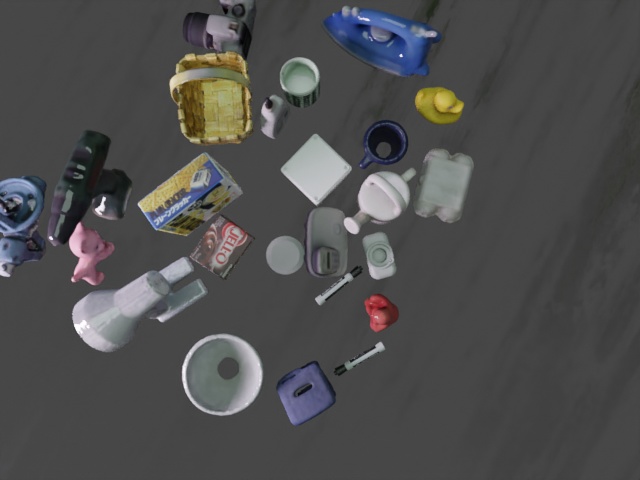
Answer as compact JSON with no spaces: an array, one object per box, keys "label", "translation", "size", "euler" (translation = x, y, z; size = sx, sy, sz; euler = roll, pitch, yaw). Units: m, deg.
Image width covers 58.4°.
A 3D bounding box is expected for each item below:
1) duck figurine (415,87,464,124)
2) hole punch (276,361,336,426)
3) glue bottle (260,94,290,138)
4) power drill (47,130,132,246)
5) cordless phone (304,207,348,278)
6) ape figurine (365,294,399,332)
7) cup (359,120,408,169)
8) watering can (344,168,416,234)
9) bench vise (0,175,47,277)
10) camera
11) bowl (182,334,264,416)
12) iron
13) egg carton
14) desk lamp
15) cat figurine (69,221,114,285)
[{"label":"duck figurine","translation":[0.254,-0.290,1.202],"size":[0.104,0.086,0.077],"euler":[24,88,2]},{"label":"hole punch","translation":[-0.031,0.315,1.181],"size":[0.108,0.091,0.101],"euler":[-31,87,0]},{"label":"glue bottle","translation":[-0.096,-0.261,1.164],"size":[0.037,0.173,0.078],"euler":[29,89,3]},{"label":"power drill","translation":[-0.456,-0.096,1.147],"size":[0.075,0.208,0.230],"euler":[13,88,2]},{"label":"cordless phone","translation":[0.011,0.004,1.145],"size":[0.094,0.185,0.148],"euler":[-3,87,1]},{"label":"ape figurine","translation":[0.127,0.154,1.184],"size":[0.076,0.092,0.078],"euler":[19,88,2]},{"label":"cup","translation":[0.125,-0.186,1.196],"size":[0.091,0.095,0.118],"euler":[44,89,3]},{"label":"watering can","translation":[0.124,-0.080,1.142],"size":[0.101,0.194,0.173],"euler":[26,88,2]},{"label":"bench vise","translation":[-0.615,-0.036,1.142],"size":[0.121,0.219,0.207],"euler":[-11,87,1]},{"label":"camera","translation":[-0.214,-0.457,1.211],"size":[0.136,0.101,0.143],"euler":[13,88,2]},{"label":"bowl","translation":[-0.196,0.274,1.194],"size":[0.167,0.074,0.167],"euler":[0,88,1]},{"label":"iron","translation":[0.122,-0.435,1.183],"size":[0.258,0.141,0.119],"euler":[18,88,2]},{"label":"egg carton","translation":[0.258,-0.115,1.203],"size":[0.107,0.069,0.150],"euler":[14,88,2]},{"label":"desk lamp","translation":[-0.352,0.119,1.134],"size":[0.203,0.213,0.118],"euler":[-33,87,0]},{"label":"cat figurine","translation":[-0.485,0.029,1.188],"size":[0.067,0.118,0.128],"euler":[17,88,2]}]
